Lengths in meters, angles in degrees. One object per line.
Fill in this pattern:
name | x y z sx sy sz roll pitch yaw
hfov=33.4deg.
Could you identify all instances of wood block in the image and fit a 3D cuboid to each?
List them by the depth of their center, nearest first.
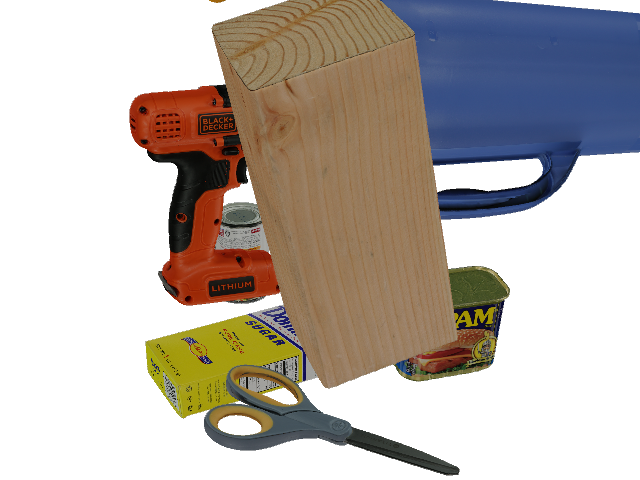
wood block | 0.011 -0.028 0.616 0.090 0.206 0.090 -19 36 -8

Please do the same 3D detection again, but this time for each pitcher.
pitcher | 0.146 -0.110 0.812 0.242 0.149 0.145 -1 29 -13

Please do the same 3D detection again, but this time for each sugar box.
sugar box | -0.077 0.116 1.075 0.176 0.048 0.093 -16 32 -24

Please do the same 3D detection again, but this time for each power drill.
power drill | -0.070 -0.044 0.919 0.184 0.188 0.057 -6 21 -20

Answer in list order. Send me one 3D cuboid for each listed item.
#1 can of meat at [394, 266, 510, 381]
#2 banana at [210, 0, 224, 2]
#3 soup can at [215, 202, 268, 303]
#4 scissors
can of meat | 0.116 0.077 0.980 0.102 0.084 0.057 -6 32 -17
banana | -0.047 -0.264 1.029 0.197 0.070 0.037 -17 -29 -45
soup can | -0.094 0.014 1.258 0.068 0.102 0.068 1 25 -1
scissors | -0.004 0.152 0.810 0.202 0.016 0.096 26 40 31
